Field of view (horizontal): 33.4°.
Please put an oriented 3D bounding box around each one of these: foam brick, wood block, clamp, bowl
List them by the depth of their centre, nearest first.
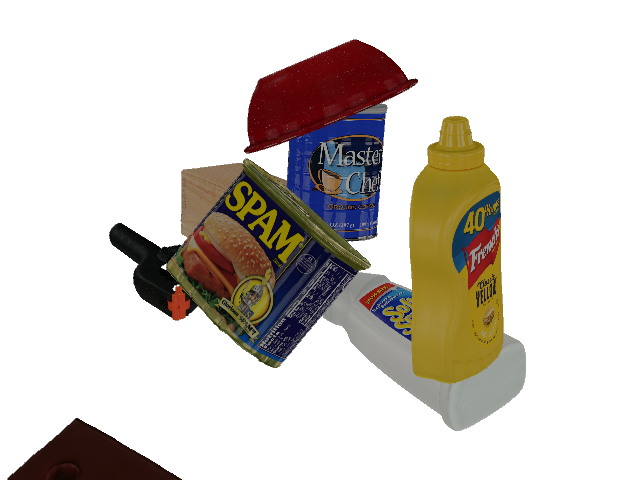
[{"bbox_3d":[-0.088,0.123,0.446,0.078,0.051,0.052,22,45,28],"label":"foam brick"},{"bbox_3d":[-0.001,-0.130,0.916,0.162,0.055,0.162,-22,9,3],"label":"bowl"},{"bbox_3d":[-0.136,0.021,1.051,0.120,0.039,0.172,-14,33,-14],"label":"clamp"},{"bbox_3d":[-0.081,-0.027,1.295,0.090,0.090,0.206,-9,20,-34],"label":"wood block"}]

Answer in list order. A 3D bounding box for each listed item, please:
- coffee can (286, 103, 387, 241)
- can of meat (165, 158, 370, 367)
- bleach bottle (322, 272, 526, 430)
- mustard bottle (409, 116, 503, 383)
[{"bbox_3d":[0.015,-0.078,1.140,0.103,0.140,0.103,4,12,-1],"label":"coffee can"},{"bbox_3d":[-0.034,0.014,0.642,0.102,0.084,0.057,44,7,38],"label":"can of meat"},{"bbox_3d":[0.074,0.089,1.031,0.102,0.068,0.251,-23,32,-31],"label":"bleach bottle"},{"bbox_3d":[0.102,0.003,0.795,0.058,0.192,0.096,10,24,35],"label":"mustard bottle"}]
